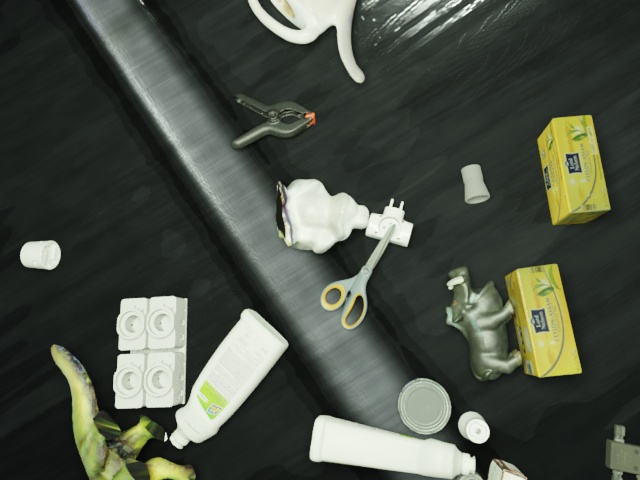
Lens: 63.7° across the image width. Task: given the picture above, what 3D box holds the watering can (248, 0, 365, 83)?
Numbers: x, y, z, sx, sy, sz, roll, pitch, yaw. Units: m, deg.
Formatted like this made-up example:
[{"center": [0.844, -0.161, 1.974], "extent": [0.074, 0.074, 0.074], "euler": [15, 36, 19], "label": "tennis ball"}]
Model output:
[{"center": [0.012, -0.471, 1.030], "extent": [0.350, 0.225, 0.103], "euler": [41, -6, 15], "label": "watering can"}]

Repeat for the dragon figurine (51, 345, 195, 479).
[{"center": [-0.364, 0.391, 0.846], "extent": [0.414, 0.240, 0.122], "euler": [44, 14, 16], "label": "dragon figurine"}]

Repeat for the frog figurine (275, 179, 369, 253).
[{"center": [0.003, -0.047, 0.933], "extent": [0.160, 0.140, 0.120], "euler": [-5, -28, -17], "label": "frog figurine"}]
